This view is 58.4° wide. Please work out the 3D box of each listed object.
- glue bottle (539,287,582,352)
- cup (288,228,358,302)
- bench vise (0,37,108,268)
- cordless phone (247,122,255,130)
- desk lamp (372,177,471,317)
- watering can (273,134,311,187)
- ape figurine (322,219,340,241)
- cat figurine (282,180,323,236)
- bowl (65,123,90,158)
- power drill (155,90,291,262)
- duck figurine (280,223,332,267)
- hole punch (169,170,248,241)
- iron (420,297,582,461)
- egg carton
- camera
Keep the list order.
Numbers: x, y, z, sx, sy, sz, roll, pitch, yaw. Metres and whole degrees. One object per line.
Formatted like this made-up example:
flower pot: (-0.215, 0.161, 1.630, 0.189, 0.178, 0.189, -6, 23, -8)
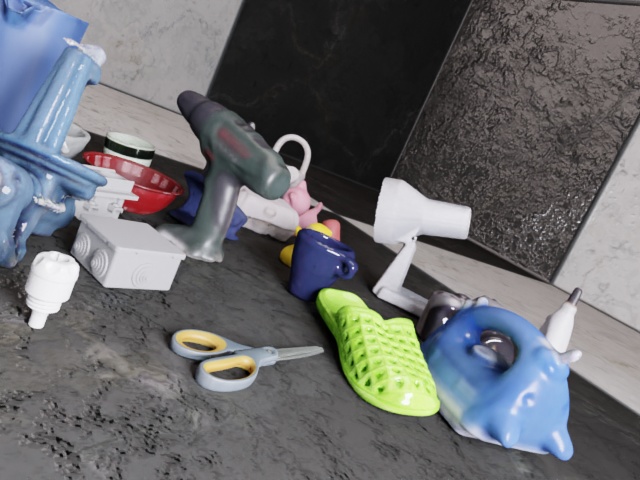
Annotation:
glue bottle: (0.371, 0.153, 0.912, 0.037, 0.173, 0.078, 24, 10, -2)
cup: (0.002, 0.047, 0.826, 0.092, 0.095, 0.117, 14, 15, -44)
bench vise: (-0.265, -0.089, 0.564, 0.122, 0.220, 0.207, 20, 11, -23)
cordless phone: (-0.176, -0.174, 1.272, 0.094, 0.185, 0.147, 21, 11, -16)
desk lamp: (0.171, 0.013, 1.047, 0.203, 0.213, 0.118, 26, 11, 9)
watering can: (-0.083, -0.152, 1.349, 0.101, 0.194, 0.172, 16, 13, -37)
ape figurine: (0.010, 0.004, 1.066, 0.076, 0.092, 0.078, 31, 13, 33)
cat figurine: (-0.042, -0.068, 1.233, 0.128, 0.118, 0.067, 12, 16, -48)
bowl: (-0.453, -0.159, 0.891, 0.167, 0.075, 0.167, 23, 11, -4)
power drill: (-0.155, -0.086, 0.822, 0.229, 0.208, 0.076, 29, 12, 26)
duck figurine: (-0.008, 0.015, 0.989, 0.104, 0.086, 0.077, 25, 11, 3)
hole punch: (-0.180, -0.059, 0.956, 0.108, 0.091, 0.101, 30, 12, 29)
iron: (0.200, 0.139, 0.684, 0.119, 0.141, 0.257, 20, 11, -23)
egg carton: (-0.117, -0.054, 1.134, 0.151, 0.069, 0.107, 20, 11, -23)
camera: (0.238, 0.139, 0.881, 0.143, 0.101, 0.137, 23, 11, -4)
